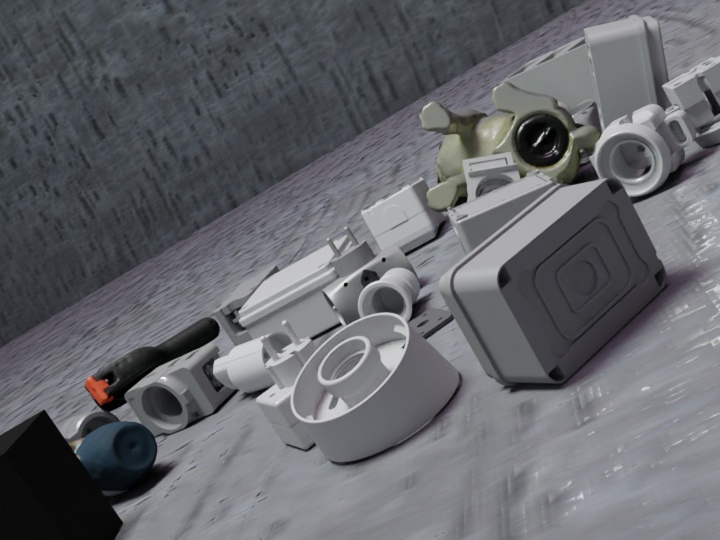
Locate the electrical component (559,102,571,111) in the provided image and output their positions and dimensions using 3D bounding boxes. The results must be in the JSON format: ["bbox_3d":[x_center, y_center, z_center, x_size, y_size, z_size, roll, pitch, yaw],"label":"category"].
[{"bbox_3d":[0.202,-0.147,1.136,0.055,0.055,0.047,-28,14,18],"label":"electrical component"}]

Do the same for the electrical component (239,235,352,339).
[{"bbox_3d":[-0.049,0.026,1.044,0.109,0.056,0.108,-28,11,18],"label":"electrical component"}]

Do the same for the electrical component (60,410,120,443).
[{"bbox_3d":[-0.289,0.185,1.000,0.074,0.052,0.138,-20,15,48],"label":"electrical component"}]

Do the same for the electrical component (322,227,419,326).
[{"bbox_3d":[0.000,0.000,0.958,0.077,0.079,0.043,-33,7,-8],"label":"electrical component"}]

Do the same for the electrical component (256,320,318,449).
[{"bbox_3d":[-0.040,0.072,0.742,0.066,0.076,0.047,-35,11,-20],"label":"electrical component"}]

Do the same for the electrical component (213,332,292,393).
[{"bbox_3d":[-0.093,0.083,0.934,0.081,0.043,0.043,-22,14,44],"label":"electrical component"}]

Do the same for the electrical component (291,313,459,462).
[{"bbox_3d":[0.008,0.076,0.674,0.099,0.064,0.099,-31,27,18],"label":"electrical component"}]

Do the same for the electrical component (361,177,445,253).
[{"bbox_3d":[0.050,-0.055,1.144,0.062,0.061,0.096,-28,3,16],"label":"electrical component"}]

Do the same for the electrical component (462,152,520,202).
[{"bbox_3d":[0.113,-0.053,0.900,0.042,0.081,0.063,-9,-18,-2],"label":"electrical component"}]

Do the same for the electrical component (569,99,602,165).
[{"bbox_3d":[0.208,-0.130,1.067,0.079,0.044,0.077,-25,12,34],"label":"electrical component"}]

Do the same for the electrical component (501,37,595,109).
[{"bbox_3d":[0.240,-0.201,1.180,0.062,0.089,0.150,-38,12,-30],"label":"electrical component"}]

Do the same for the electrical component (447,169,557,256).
[{"bbox_3d":[0.124,-0.034,0.831,0.096,0.061,0.061,-23,11,3],"label":"electrical component"}]

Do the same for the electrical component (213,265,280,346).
[{"bbox_3d":[-0.105,0.042,1.128,0.050,0.055,0.089,-27,11,23],"label":"electrical component"}]

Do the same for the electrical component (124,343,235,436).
[{"bbox_3d":[-0.166,0.113,0.989,0.089,0.050,0.056,-25,11,34],"label":"electrical component"}]

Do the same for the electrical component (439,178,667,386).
[{"bbox_3d":[0.110,0.006,0.616,0.113,0.078,0.057,-37,15,-28],"label":"electrical component"}]

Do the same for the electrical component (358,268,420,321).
[{"bbox_3d":[0.027,0.022,0.888,0.044,0.044,0.065,-28,6,19],"label":"electrical component"}]

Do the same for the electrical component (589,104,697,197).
[{"bbox_3d":[0.213,-0.090,0.826,0.078,0.058,0.057,-24,10,35],"label":"electrical component"}]

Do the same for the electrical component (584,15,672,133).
[{"bbox_3d":[0.230,-0.155,0.914,0.057,0.113,0.078,-11,15,12],"label":"electrical component"}]

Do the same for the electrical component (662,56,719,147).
[{"bbox_3d":[0.274,-0.130,0.844,0.066,0.055,0.048,-30,10,9],"label":"electrical component"}]
